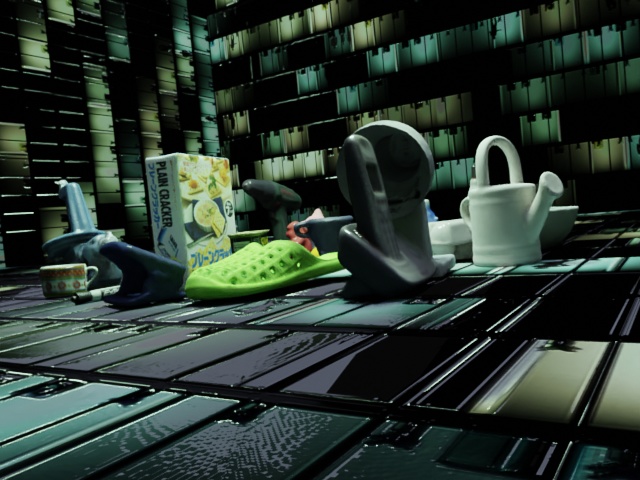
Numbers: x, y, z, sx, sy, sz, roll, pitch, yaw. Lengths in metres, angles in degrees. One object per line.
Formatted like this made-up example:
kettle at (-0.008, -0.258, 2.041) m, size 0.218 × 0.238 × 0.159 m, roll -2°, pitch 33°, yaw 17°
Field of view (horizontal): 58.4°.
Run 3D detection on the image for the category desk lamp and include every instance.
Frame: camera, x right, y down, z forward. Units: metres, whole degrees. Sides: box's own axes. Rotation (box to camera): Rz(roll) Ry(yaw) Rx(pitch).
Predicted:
desk lamp at (0.109, -0.051, 0.777) m, size 0.117 × 0.213 × 0.204 m, roll -4°, pitch 3°, yaw 21°

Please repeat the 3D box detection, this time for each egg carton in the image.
egg carton at (0.246, -0.002, 1.020) m, size 0.151 × 0.069 × 0.107 m, roll -6°, pitch 3°, yaw -23°

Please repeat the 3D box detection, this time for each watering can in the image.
watering can at (0.282, -0.061, 0.863) m, size 0.172 × 0.194 × 0.101 m, roll -4°, pitch 3°, yaw 36°

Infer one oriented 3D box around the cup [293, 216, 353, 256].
cup at (0.010, 0.004, 1.114) m, size 0.118 × 0.095 × 0.091 m, roll -6°, pitch 2°, yaw -4°

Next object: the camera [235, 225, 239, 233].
camera at (-0.231, 0.012, 1.397) m, size 0.144 × 0.101 × 0.136 m, roll -7°, pitch 3°, yaw -37°

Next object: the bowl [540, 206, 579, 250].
bowl at (0.390, -0.020, 1.057) m, size 0.167 × 0.075 × 0.167 m, roll -5°, pitch 2°, yaw 0°

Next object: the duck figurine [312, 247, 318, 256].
duck figurine at (0.028, 0.001, 1.267) m, size 0.104 × 0.086 × 0.077 m, roll -6°, pitch 2°, yaw -7°

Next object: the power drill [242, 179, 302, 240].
power drill at (-0.122, -0.058, 1.532) m, size 0.075 × 0.208 × 0.230 m, roll -4°, pitch 3°, yaw 29°

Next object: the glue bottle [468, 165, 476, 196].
glue bottle at (0.325, -0.068, 1.181) m, size 0.037 × 0.173 × 0.078 m, roll -4°, pitch 3°, yaw 32°

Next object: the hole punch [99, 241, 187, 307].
hole punch at (-0.247, 0.043, 0.803) m, size 0.101 × 0.091 × 0.108 m, roll -7°, pitch 3°, yaw -40°

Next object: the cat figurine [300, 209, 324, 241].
cat figurine at (0.014, -0.020, 1.416) m, size 0.128 × 0.118 × 0.067 m, roll -6°, pitch 3°, yaw -3°

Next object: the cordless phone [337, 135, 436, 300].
cordless phone at (0.075, -0.030, 0.677) m, size 0.094 × 0.185 × 0.148 m, roll -4°, pitch 3°, yaw 23°

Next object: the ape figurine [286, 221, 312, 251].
ape figurine at (-0.058, 0.001, 1.368) m, size 0.076 × 0.092 × 0.078 m, roll -6°, pitch 2°, yaw -3°

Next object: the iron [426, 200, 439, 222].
iron at (0.194, -0.047, 1.368) m, size 0.257 × 0.141 × 0.119 m, roll -3°, pitch 3°, yaw 41°

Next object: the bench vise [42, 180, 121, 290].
bench vise at (-0.457, -0.015, 1.130) m, size 0.206 × 0.220 × 0.122 m, roll -4°, pitch 3°, yaw 23°
